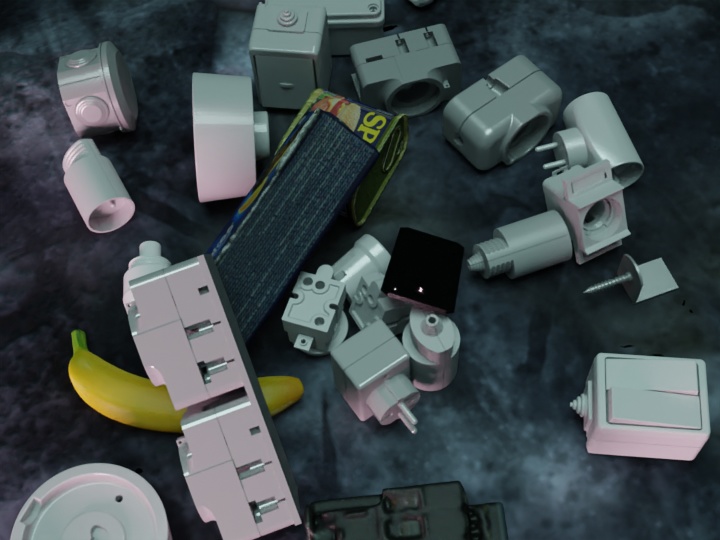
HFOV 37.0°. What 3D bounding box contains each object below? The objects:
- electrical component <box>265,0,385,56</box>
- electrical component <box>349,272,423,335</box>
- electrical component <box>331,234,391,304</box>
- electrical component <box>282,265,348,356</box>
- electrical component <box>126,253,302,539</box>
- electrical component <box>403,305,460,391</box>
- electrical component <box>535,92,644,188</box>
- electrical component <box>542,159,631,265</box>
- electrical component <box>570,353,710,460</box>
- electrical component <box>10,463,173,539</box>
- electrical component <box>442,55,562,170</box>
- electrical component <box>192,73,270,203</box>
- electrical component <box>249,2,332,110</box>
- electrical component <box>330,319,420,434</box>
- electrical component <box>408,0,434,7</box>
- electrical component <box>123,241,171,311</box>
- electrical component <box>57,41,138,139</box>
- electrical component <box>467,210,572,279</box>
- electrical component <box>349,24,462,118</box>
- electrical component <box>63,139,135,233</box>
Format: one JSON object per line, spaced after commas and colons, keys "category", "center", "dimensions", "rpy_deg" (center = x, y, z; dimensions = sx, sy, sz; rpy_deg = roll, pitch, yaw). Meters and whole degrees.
{"category": "electrical component", "center": [-0.032, -0.258, 1.007], "dimensions": [0.109, 0.056, 0.108], "rpy_deg": [-1, 61, 2]}
{"category": "electrical component", "center": [0.028, 0.025, 0.845], "dimensions": [0.055, 0.066, 0.048], "rpy_deg": [-15, 56, -29]}
{"category": "electrical component", "center": [0.000, 0.000, 0.872], "dimensions": [0.046, 0.040, 0.040], "rpy_deg": [-39, 66, -12]}
{"category": "electrical component", "center": [-0.034, 0.037, 0.842], "dimensions": [0.048, 0.055, 0.066], "rpy_deg": [15, 62, 11]}
{"category": "electrical component", "center": [-0.102, 0.086, 0.745], "dimensions": [0.060, 0.105, 0.186], "rpy_deg": [-20, 93, -4]}
{"category": "electrical component", "center": [0.054, 0.056, 0.814], "dimensions": [0.043, 0.081, 0.043], "rpy_deg": [-1, 61, 2]}
{"category": "electrical component", "center": [0.190, -0.104, 0.918], "dimensions": [0.079, 0.044, 0.077], "rpy_deg": [-15, 61, -6]}
{"category": "electrical component", "center": [0.182, -0.051, 0.874], "dimensions": [0.042, 0.081, 0.064], "rpy_deg": [-25, 34, -13]}
{"category": "electrical component", "center": [0.205, 0.099, 0.794], "dimensions": [0.096, 0.061, 0.061], "rpy_deg": [3, 61, 4]}
{"category": "electrical component", "center": [-0.183, 0.197, 0.756], "dimensions": [0.108, 0.060, 0.108], "rpy_deg": [-1, 61, 2]}
{"category": "electrical component", "center": [0.126, -0.133, 0.932], "dimensions": [0.095, 0.053, 0.059], "rpy_deg": [-35, 65, -16]}
{"category": "electrical component", "center": [-0.107, -0.112, 0.903], "dimensions": [0.060, 0.108, 0.108], "rpy_deg": [-3, 61, -6]}
{"category": "electrical component", "center": [-0.061, -0.189, 0.947], "dimensions": [0.062, 0.096, 0.061], "rpy_deg": [5, 62, 5]}
{"category": "electrical component", "center": [0.019, 0.089, 0.805], "dimensions": [0.047, 0.065, 0.076], "rpy_deg": [-32, 64, -15]}
{"category": "electrical component", "center": [0.070, -0.281, 1.028], "dimensions": [0.035, 0.035, 0.061], "rpy_deg": [36, 66, 20]}
{"category": "electrical component", "center": [-0.170, 0.007, 0.873], "dimensions": [0.043, 0.043, 0.062], "rpy_deg": [-6, 59, -1]}
{"category": "electrical component", "center": [-0.230, -0.157, 0.947], "dimensions": [0.051, 0.080, 0.080], "rpy_deg": [-14, 61, 1]}
{"category": "electrical component", "center": [0.126, -0.016, 0.872], "dimensions": [0.081, 0.043, 0.043], "rpy_deg": [-18, 62, -8]}
{"category": "electrical component", "center": [0.042, -0.174, 0.960], "dimensions": [0.089, 0.050, 0.055], "rpy_deg": [-15, 61, -5]}
{"category": "electrical component", "center": [-0.229, -0.076, 0.921], "dimensions": [0.043, 0.043, 0.081], "rpy_deg": [-27, 63, -12]}
